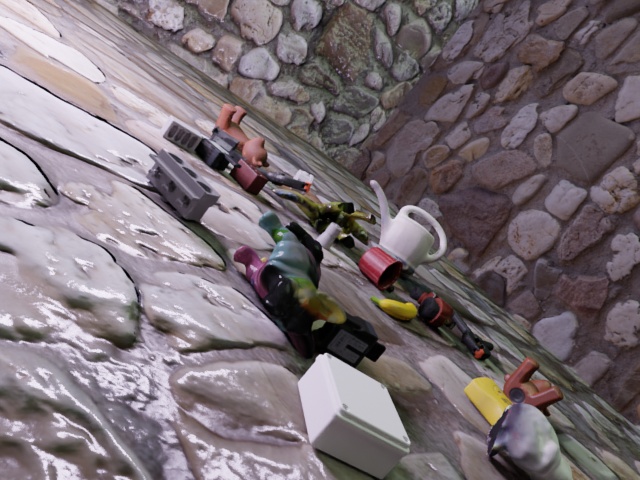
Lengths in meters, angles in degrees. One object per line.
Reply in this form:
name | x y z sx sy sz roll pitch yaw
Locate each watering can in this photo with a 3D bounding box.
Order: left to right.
watering can | 0.258 -0.024 1.701 0.346 0.226 0.104 35 -8 -8

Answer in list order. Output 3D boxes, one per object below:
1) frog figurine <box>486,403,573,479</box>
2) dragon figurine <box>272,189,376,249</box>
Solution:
frog figurine | 0.371 0.358 0.864 0.160 0.124 0.135 30 -11 16
dragon figurine | 0.005 -0.076 1.505 0.407 0.122 0.244 28 -2 -26
